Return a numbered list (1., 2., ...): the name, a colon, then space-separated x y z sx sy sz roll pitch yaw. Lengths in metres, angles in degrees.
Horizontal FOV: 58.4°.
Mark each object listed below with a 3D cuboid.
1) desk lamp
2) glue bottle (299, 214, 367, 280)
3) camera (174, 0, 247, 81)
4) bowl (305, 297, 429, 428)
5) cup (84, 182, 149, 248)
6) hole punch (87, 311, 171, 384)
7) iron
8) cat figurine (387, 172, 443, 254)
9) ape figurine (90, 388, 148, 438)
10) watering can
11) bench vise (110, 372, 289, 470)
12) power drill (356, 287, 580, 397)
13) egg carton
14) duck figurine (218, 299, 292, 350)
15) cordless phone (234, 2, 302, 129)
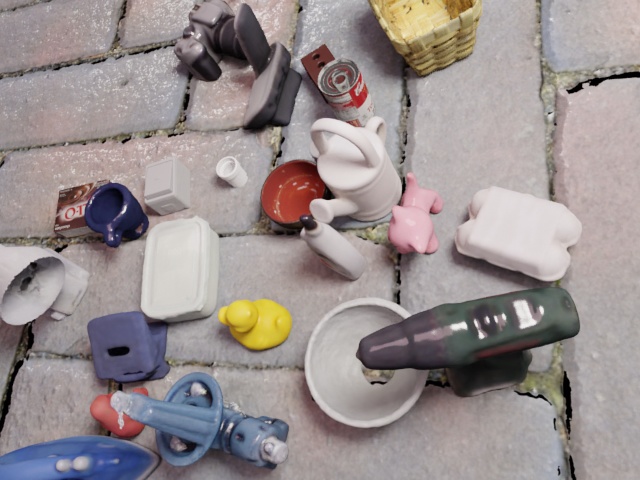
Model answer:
1. desk lamp: -0.487 0.061 0.937 0.202 0.214 0.118 24 78 28
2. glue bottle: 0.007 0.003 0.794 0.078 0.173 0.037 25 78 28
3. camera: -0.187 -0.379 1.077 0.136 0.101 0.143 27 79 29
4. bowl: 0.068 0.165 0.757 0.167 0.075 0.167 -8 65 18
5. cup: -0.339 -0.029 0.988 0.091 0.095 0.117 -21 62 12
6. hole punch: -0.298 0.169 0.888 0.108 0.091 0.101 -12 64 16
7. iron: -0.377 0.333 0.818 0.258 0.142 0.118 -17 63 14
8. cat figurine: 0.128 -0.031 0.795 0.067 0.118 0.128 -2 67 21
9. ape figurine: -0.302 0.253 0.852 0.077 0.092 0.076 -11 64 17
10. watering can: 0.046 -0.102 0.813 0.100 0.194 0.173 -1 68 21
11. bench vise: -0.145 0.224 0.730 0.207 0.220 0.121 -7 66 19
12. power drill: 0.174 0.123 0.657 0.229 0.209 0.075 -20 62 12
13. egg carton: 0.261 -0.009 0.761 0.149 0.070 0.107 19 76 27
14. duck figurine: -0.099 0.116 0.837 0.104 0.086 0.077 1 68 22
15. cordless phone: -0.111 -0.287 0.959 0.094 0.185 0.147 0 68 21
